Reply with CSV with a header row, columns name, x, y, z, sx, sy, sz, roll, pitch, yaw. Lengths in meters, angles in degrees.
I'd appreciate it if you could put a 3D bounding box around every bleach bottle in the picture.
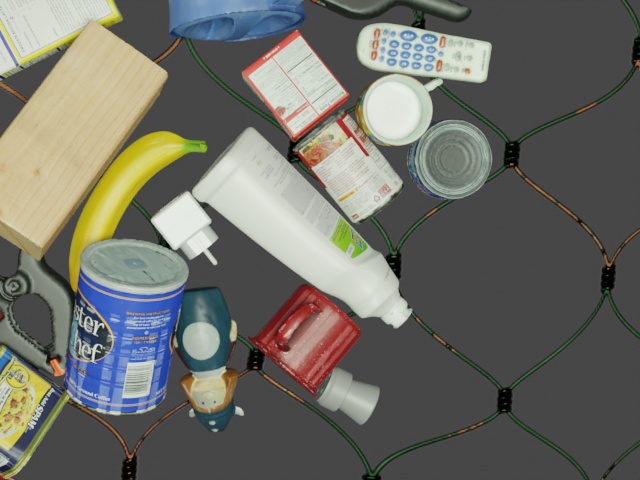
name,x,y,z,sx,sy,sz,roll,pitch,yaw
bleach bottle,-0.007,0.001,1.076,0.250,0.102,0.068,43,121,-9

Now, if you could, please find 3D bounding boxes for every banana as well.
name,x,y,z,sx,sy,sz,roll,pitch,yaw
banana,-0.198,-0.040,1.067,0.198,0.070,0.037,-51,141,3

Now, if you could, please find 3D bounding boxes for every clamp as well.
name,x,y,z,sx,sy,sz,roll,pitch,yaw
clamp,0.073,-0.262,1.098,0.171,0.039,0.120,-21,82,-5
clamp,-0.298,0.036,1.068,0.164,0.036,0.210,-33,95,-2

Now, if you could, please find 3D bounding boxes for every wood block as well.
name,x,y,z,sx,sy,sz,roll,pitch,yaw
wood block,-0.243,-0.093,1.017,0.090,0.091,0.206,35,74,-8

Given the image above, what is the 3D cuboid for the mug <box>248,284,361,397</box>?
name,x,y,z,sx,sy,sz,roll,pitch,yaw
mug,-0.015,0.095,1.076,0.093,0.117,0.081,38,82,23

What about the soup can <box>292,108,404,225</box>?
name,x,y,z,sx,sy,sz,roll,pitch,yaw
soup can,0.030,-0.075,1.092,0.068,0.068,0.102,-40,98,-4

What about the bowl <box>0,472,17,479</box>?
name,x,y,z,sx,sy,sz,roll,pitch,yaw
bowl,-0.345,0.300,1.069,0.162,0.055,0.162,0,94,-8

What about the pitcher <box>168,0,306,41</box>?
name,x,y,z,sx,sy,sz,roll,pitch,yaw
pitcher,-0.085,-0.319,1.024,0.149,0.145,0.243,-7,91,0

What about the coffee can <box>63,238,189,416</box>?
name,x,y,z,sx,sy,sz,roll,pitch,yaw
coffee can,-0.189,0.083,1.032,0.102,0.103,0.140,9,113,-9

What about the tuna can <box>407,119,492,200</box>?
name,x,y,z,sx,sy,sz,roll,pitch,yaw
tuna can,0.137,-0.085,1.123,0.086,0.034,0.086,-1,94,-8

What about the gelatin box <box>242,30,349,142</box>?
name,x,y,z,sx,sy,sz,roll,pitch,yaw
gelatin box,-0.025,-0.157,1.094,0.073,0.030,0.089,-39,90,-4

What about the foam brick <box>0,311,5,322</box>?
name,x,y,z,sx,sy,sz,roll,pitch,yaw
foam brick,-0.356,0.087,1.033,0.078,0.053,0.051,-39,96,27

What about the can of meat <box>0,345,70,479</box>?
name,x,y,z,sx,sy,sz,roll,pitch,yaw
can of meat,-0.306,0.165,1.038,0.084,0.058,0.102,41,51,-16

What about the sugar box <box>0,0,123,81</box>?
name,x,y,z,sx,sy,sz,roll,pitch,yaw
sugar box,-0.293,-0.221,1.050,0.176,0.048,0.093,-26,96,-2
